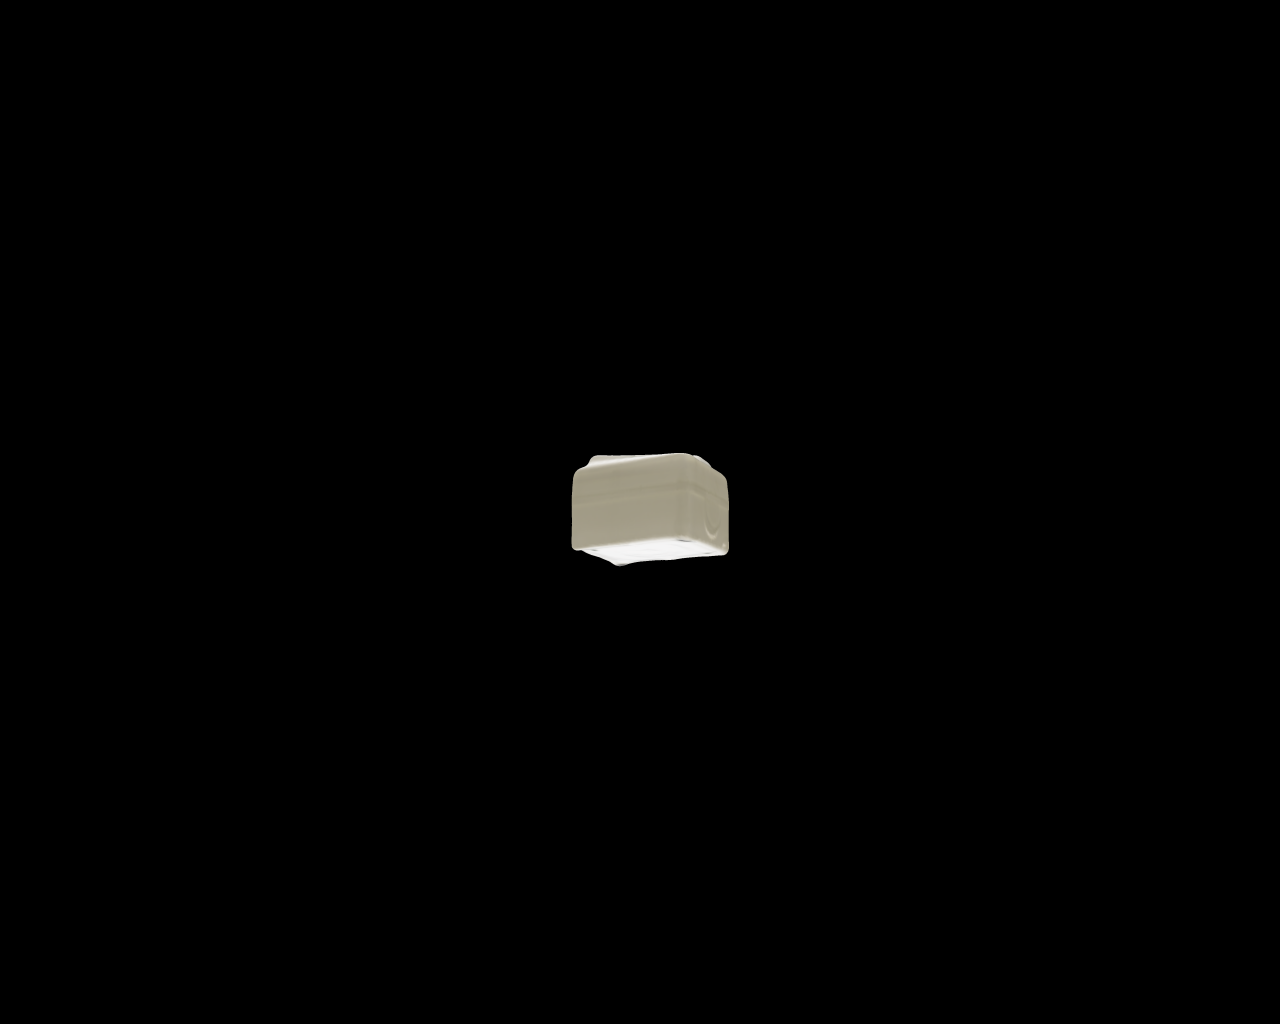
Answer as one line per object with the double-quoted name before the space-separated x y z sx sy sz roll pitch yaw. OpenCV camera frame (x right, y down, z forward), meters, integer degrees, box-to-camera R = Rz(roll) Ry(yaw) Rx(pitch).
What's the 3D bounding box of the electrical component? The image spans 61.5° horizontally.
"electrical component" 0.001 -0.003 0.650 0.096 0.061 0.061 -7 -15 26
